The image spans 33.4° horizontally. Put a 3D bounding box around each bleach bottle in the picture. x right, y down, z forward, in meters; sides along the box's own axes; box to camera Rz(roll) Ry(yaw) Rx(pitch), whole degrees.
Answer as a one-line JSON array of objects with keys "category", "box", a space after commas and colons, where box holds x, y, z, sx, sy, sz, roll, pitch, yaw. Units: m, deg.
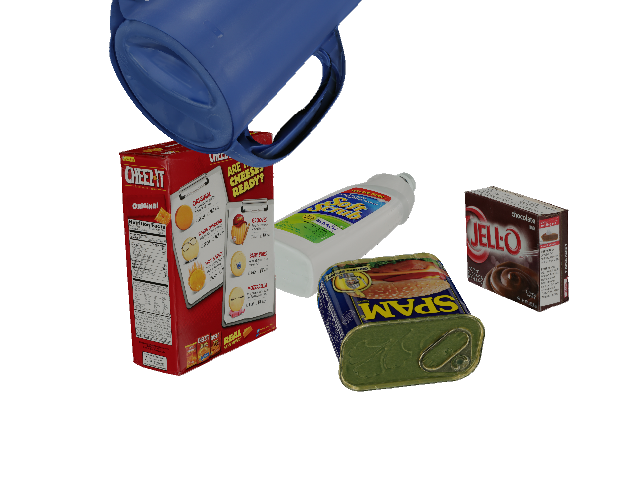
[{"category": "bleach bottle", "box": [0.028, -0.023, 1.279, 0.103, 0.068, 0.250, 22, 38, 30]}]

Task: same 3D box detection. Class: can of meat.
[{"category": "can of meat", "box": [0.053, 0.055, 0.755, 0.102, 0.057, 0.084, -5, 33, -12]}]

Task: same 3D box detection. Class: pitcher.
[{"category": "pitcher", "box": [-0.047, -0.187, 0.912, 0.145, 0.149, 0.242, 25, 58, 30]}]

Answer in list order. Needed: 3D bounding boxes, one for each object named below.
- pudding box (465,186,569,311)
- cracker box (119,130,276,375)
[{"category": "pudding box", "box": [0.177, 0.005, 0.971, 0.039, 0.090, 0.114, -14, 19, -27]}, {"category": "cracker box", "box": [-0.118, 0.006, 1.062, 0.072, 0.214, 0.163, 8, 16, 33]}]
